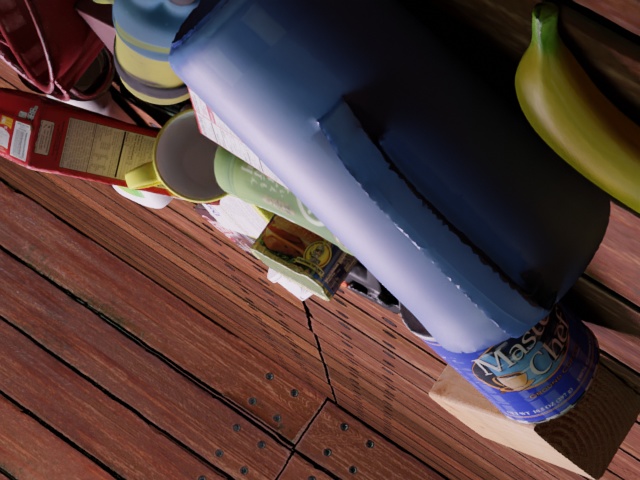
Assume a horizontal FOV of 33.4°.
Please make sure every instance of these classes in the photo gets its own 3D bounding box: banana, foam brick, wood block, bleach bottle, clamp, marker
[{"bbox_3d":[0.165,-0.037,0.526,0.197,0.037,0.070,36,168,-6],"label":"banana"},{"bbox_3d":[-0.140,-0.168,0.820,0.051,0.053,0.078,29,168,27],"label":"foam brick"},{"bbox_3d":[0.209,0.158,1.061,0.090,0.090,0.206,38,168,-17],"label":"wood block"},{"bbox_3d":[-0.259,-0.133,1.278,0.103,0.068,0.250,25,163,32],"label":"bleach bottle"},{"bbox_3d":[0.082,0.057,1.145,0.164,0.036,0.210,39,170,-17],"label":"clamp"},{"bbox_3d":[-0.163,-0.141,1.079,0.121,0.020,0.020,25,165,39],"label":"marker"}]

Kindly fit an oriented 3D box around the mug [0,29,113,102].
[{"bbox_3d":[-0.233,-0.178,0.968,0.093,0.081,0.117,22,163,48],"label":"mug"}]

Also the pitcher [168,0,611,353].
[{"bbox_3d":[0.037,-0.054,0.586,0.242,0.145,0.149,42,154,-18],"label":"pitcher"}]

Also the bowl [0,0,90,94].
[{"bbox_3d":[-0.225,-0.200,0.838,0.162,0.055,0.162,51,158,29],"label":"bowl"}]

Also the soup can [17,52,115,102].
[{"bbox_3d":[-0.258,-0.177,1.081,0.068,0.068,0.102,43,165,-36],"label":"soup can"}]

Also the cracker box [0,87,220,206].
[{"bbox_3d":[-0.225,-0.098,1.112,0.213,0.072,0.164,11,-174,-35],"label":"cracker box"}]

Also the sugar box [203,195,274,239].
[{"bbox_3d":[-0.080,-0.043,1.168,0.093,0.048,0.176,49,166,-30],"label":"sugar box"}]

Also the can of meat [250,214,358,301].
[{"bbox_3d":[-0.007,0.001,1.051,0.102,0.084,0.057,27,166,34],"label":"can of meat"}]

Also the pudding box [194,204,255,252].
[{"bbox_3d":[-0.102,-0.022,1.338,0.090,0.039,0.114,39,168,-18],"label":"pudding box"}]

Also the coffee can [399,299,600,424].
[{"bbox_3d":[0.144,0.069,0.851,0.140,0.102,0.103,42,166,-34],"label":"coffee can"}]

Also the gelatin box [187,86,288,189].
[{"bbox_3d":[-0.044,-0.077,0.717,0.089,0.030,0.073,34,165,14],"label":"gelatin box"}]
